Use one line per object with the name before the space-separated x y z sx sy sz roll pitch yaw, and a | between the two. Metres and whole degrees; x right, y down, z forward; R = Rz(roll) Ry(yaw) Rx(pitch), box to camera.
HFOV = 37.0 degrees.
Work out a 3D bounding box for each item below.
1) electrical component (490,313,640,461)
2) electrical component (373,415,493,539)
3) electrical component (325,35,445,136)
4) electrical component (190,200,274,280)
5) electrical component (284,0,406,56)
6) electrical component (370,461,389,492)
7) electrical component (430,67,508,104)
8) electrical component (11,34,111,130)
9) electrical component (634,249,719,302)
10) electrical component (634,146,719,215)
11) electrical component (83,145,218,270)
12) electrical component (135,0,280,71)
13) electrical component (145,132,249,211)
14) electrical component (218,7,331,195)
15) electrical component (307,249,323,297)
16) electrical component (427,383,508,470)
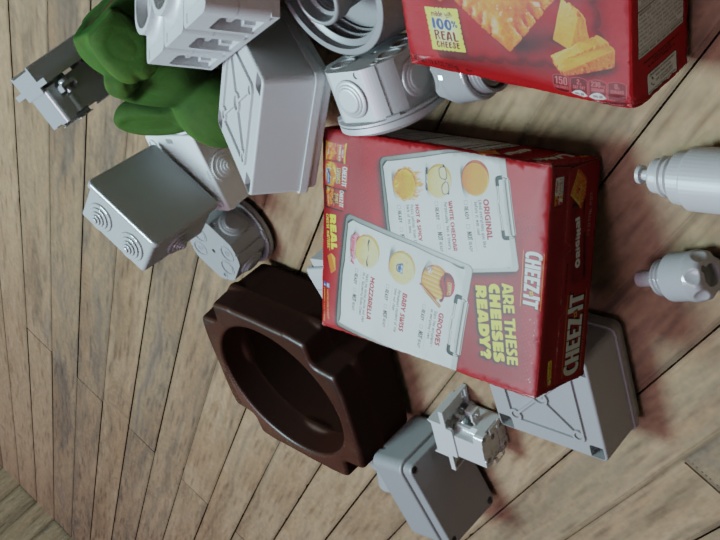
electrical component | 0.158 0.084 0.861 0.109 0.056 0.108 15 137 42
electrical component | 0.076 0.212 1.089 0.057 0.078 0.113 5 129 53
electrical component | 0.017 -0.132 0.769 0.080 0.080 0.051 7 126 48
electrical component | -0.131 -0.033 1.094 0.080 0.051 0.080 32 146 25
electrical component | -0.011 -0.201 0.744 0.108 0.060 0.108 32 146 25
electrical component | 0.033 0.207 1.169 0.045 0.045 0.055 13 135 44
electrical component | 0.081 -0.135 0.720 0.062 0.043 0.043 1 126 49
electrical component | -0.251 -0.188 0.998 0.079 0.121 0.063 -9 121 55
electrical component | 0.212 0.005 0.725 0.061 0.035 0.035 -5 122 56
electrical component | 0.205 -0.056 0.658 0.078 0.040 0.040 11 134 46
electrical component | -0.198 -0.057 1.005 0.100 0.100 0.048 42 137 8
electrical component | -0.115 -0.208 0.782 0.150 0.062 0.089 171 99 -64
electrical component | -0.152 -0.105 1.039 0.100 0.048 0.099 8 132 47
electrical component | -0.070 -0.132 0.839 0.108 0.056 0.108 -117 28 -43
electrical component | 0.000 0.000 0.957 0.096 0.062 0.061 -2 124 52
electrical component | 0.105 0.154 1.022 0.064 0.042 0.081 19 139 37
